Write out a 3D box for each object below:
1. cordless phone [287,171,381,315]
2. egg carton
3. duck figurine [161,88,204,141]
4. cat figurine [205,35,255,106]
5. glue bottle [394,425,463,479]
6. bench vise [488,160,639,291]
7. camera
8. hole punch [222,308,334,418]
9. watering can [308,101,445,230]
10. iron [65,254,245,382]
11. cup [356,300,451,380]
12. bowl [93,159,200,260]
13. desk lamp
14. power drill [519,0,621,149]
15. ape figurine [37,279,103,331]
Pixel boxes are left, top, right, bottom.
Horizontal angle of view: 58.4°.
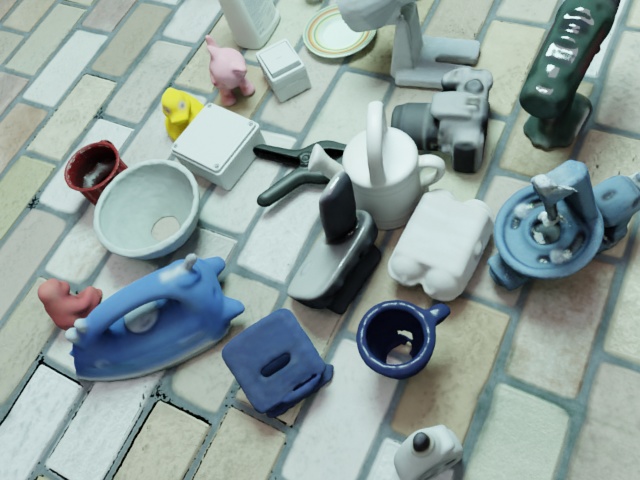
[{"bbox_3d":[0.007,0.003,0.726,0.094,0.185,0.148,23,70,23],"label":"cordless phone"},{"bbox_3d":[0.161,0.005,0.756,0.107,0.069,0.150,21,69,22],"label":"egg carton"},{"bbox_3d":[-0.233,-0.218,0.956,0.077,0.086,0.104,-19,60,3],"label":"duck figurine"},{"bbox_3d":[-0.160,-0.294,0.960,0.067,0.118,0.127,-29,60,-3],"label":"cat figurine"},{"bbox_3d":[0.110,0.219,0.594,0.078,0.173,0.037,-29,60,-2],"label":"glue bottle"},{"bbox_3d":[0.289,-0.045,0.665,0.207,0.220,0.121,-43,62,-11],"label":"bench vise"},{"bbox_3d":[0.176,-0.184,0.834,0.136,0.101,0.143,6,64,16],"label":"camera"},{"bbox_3d":[-0.051,0.154,0.714,0.109,0.091,0.101,-34,60,-6],"label":"hole punch"},{"bbox_3d":[0.073,-0.099,0.759,0.173,0.194,0.101,-19,60,3],"label":"watering can"},{"bbox_3d":[-0.240,0.103,0.756,0.258,0.142,0.118,-29,60,-3],"label":"iron"},{"bbox_3d":[0.106,0.123,0.692,0.118,0.095,0.091,-31,60,-4],"label":"cup"},{"bbox_3d":[-0.250,-0.035,0.870,0.167,0.075,0.167,-5,62,10],"label":"bowl"},{"bbox_3d":[0.135,-0.343,0.862,0.202,0.214,0.118,10,65,18],"label":"desk lamp"},{"bbox_3d":[0.331,-0.231,0.760,0.075,0.209,0.230,25,71,24],"label":"power drill"},{"bbox_3d":[-0.366,0.086,0.823,0.077,0.092,0.076,11,66,18],"label":"ape figurine"}]
